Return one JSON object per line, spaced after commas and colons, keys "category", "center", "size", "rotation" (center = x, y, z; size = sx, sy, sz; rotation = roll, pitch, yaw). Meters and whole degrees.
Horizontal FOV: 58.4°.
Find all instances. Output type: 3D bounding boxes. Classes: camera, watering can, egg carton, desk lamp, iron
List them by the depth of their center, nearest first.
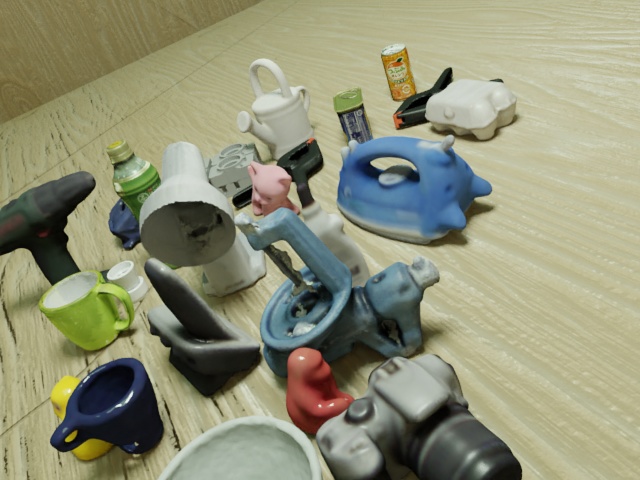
{"category": "camera", "center": [0.086, 0.174, 0.483], "size": [0.143, 0.101, 0.136], "rotation": [-33, 34, -17]}
{"category": "desk lamp", "center": [-0.164, -0.021, 0.810], "size": [0.118, 0.214, 0.203], "rotation": [-20, 33, 3]}
{"category": "iron", "center": [0.103, -0.091, 0.821], "size": [0.257, 0.142, 0.119], "rotation": [11, 45, 40]}
{"category": "egg carton", "center": [0.259, -0.228, 0.996], "size": [0.107, 0.069, 0.149], "rotation": [-37, 35, -22]}
{"category": "watering can", "center": [-0.087, -0.259, 1.129], "size": [0.100, 0.194, 0.173], "rotation": [-3, 37, 27]}

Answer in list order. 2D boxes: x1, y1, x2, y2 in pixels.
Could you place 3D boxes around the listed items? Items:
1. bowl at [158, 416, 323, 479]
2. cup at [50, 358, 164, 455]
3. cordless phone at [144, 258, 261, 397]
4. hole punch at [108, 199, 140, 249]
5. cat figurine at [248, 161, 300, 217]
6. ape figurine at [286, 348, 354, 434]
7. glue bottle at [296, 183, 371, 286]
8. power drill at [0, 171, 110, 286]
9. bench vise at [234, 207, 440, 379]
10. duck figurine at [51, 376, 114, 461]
{"category": "bowl", "center": [-0.066, 0.243, 0.497], "size": [0.167, 0.075, 0.167], "rotation": [-15, 33, 11]}
{"category": "cup", "center": [-0.225, 0.202, 0.631], "size": [0.091, 0.095, 0.118], "rotation": [14, 47, 43]}
{"category": "cordless phone", "center": [-0.163, 0.081, 0.686], "size": [0.147, 0.185, 0.094], "rotation": [18, 50, 45]}
{"category": "hole punch", "center": [-0.355, -0.052, 1.082], "size": [0.101, 0.091, 0.108], "rotation": [-29, 33, -11]}
{"category": "cat figurine", "center": [-0.086, -0.088, 0.951], "size": [0.067, 0.118, 0.127], "rotation": [-32, 34, -15]}
{"category": "ape figurine", "center": [-0.005, 0.148, 0.583], "size": [0.076, 0.092, 0.077], "rotation": [-17, 33, 9]}
{"category": "glue bottle", "center": [0.007, 0.003, 0.712], "size": [0.078, 0.173, 0.037], "rotation": [-27, 33, -7]}
{"category": "power drill", "center": [-0.420, 0.006, 0.925], "size": [0.229, 0.209, 0.075], "rotation": [-17, 33, 8]}
{"category": "bench vise", "center": [0.011, 0.038, 0.613], "size": [0.207, 0.220, 0.121], "rotation": [-27, 33, -7]}
{"category": "duck figurine", "center": [-0.283, 0.197, 0.682], "size": [0.077, 0.086, 0.104], "rotation": [-25, 33, -4]}
